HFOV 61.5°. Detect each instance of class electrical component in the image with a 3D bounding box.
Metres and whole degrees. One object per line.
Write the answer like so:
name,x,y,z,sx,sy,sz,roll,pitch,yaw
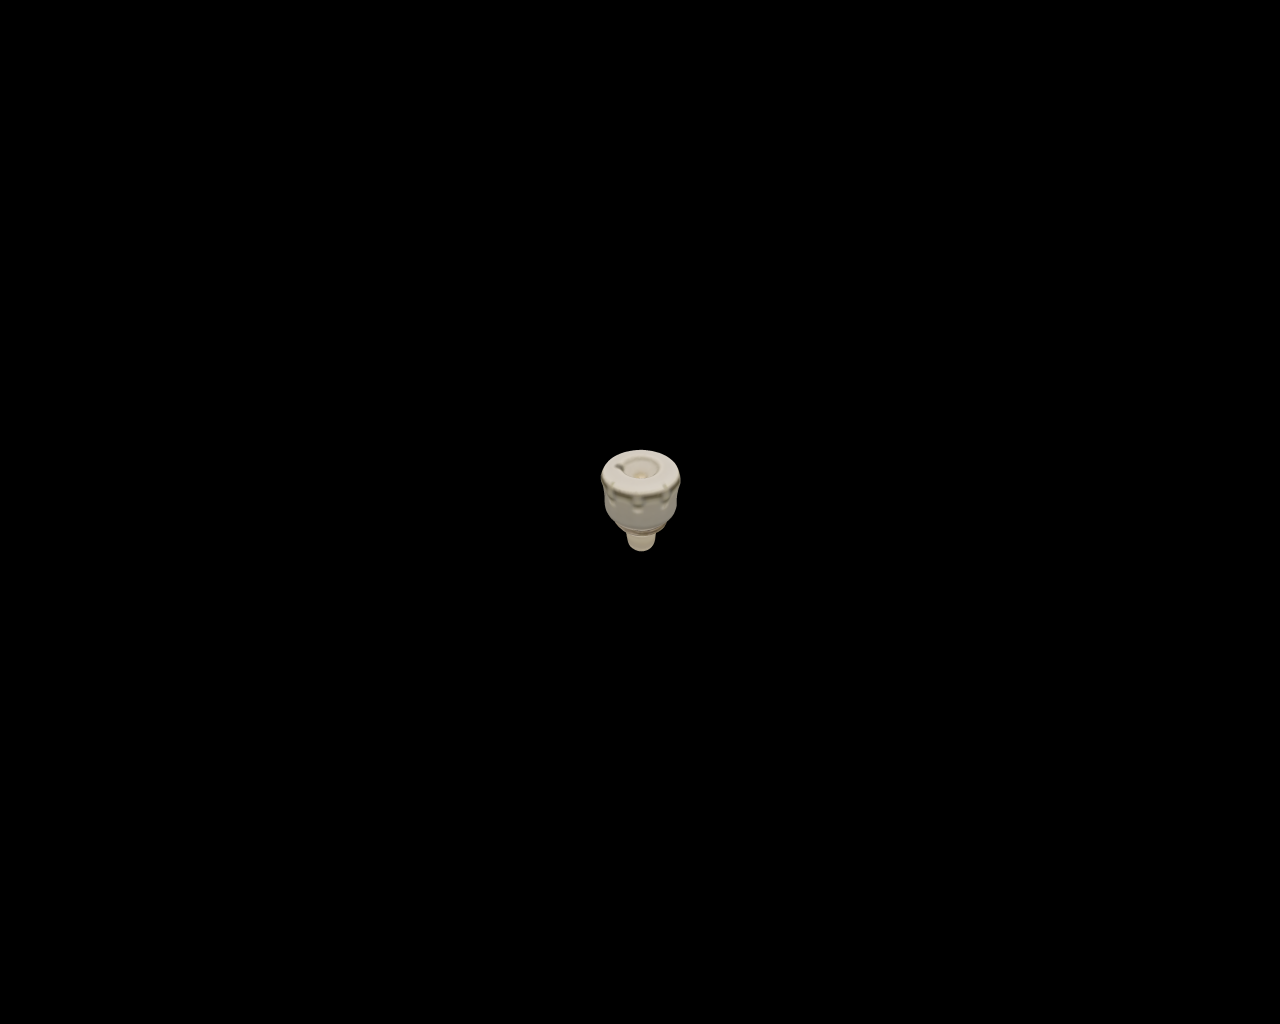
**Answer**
electrical component,0.001,-0.003,0.650,0.048,0.062,0.048,0,37,0
